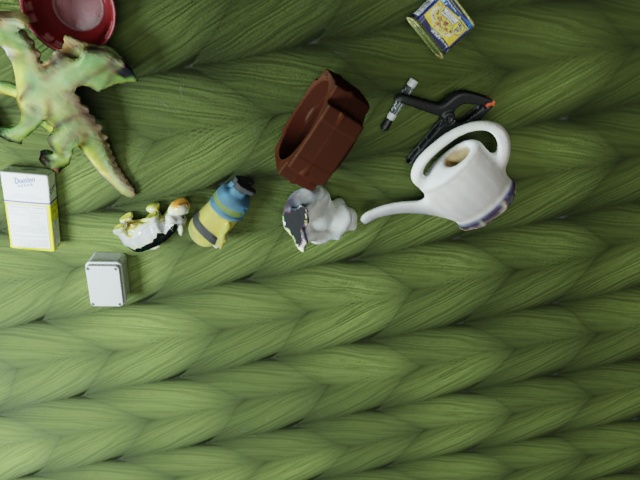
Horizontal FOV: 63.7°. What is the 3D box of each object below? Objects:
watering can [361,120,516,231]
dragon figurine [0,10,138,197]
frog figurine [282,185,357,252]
[{"bbox_3d":[0.273,-0.102,1.112,0.344,0.106,0.222,-41,115,19],"label":"watering can"},{"bbox_3d":[-0.442,-0.252,0.949,0.240,0.125,0.404,-34,133,21],"label":"dragon figurine"},{"bbox_3d":[0.003,-0.057,1.128,0.161,0.123,0.135,-21,114,-36],"label":"frog figurine"}]
